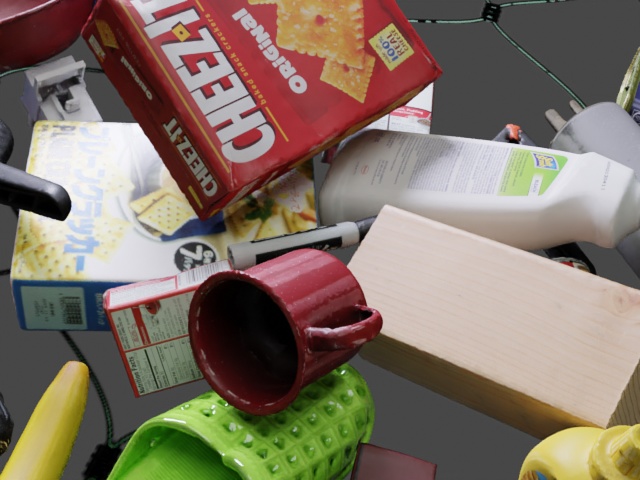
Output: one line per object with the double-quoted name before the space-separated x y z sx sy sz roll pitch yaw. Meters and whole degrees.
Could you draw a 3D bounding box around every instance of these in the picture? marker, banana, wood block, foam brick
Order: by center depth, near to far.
"banana" -0.186 0.156 0.643 0.037 0.070 0.197 21 35 3
"foam brick" 0.039 0.177 0.667 0.051 0.053 0.078 13 50 3
"wood block" 0.118 0.062 0.699 0.206 0.090 0.090 21 70 34
"marker" -0.005 0.001 0.746 0.121 0.020 0.020 -12 52 -18

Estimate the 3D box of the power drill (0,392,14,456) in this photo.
"power drill" -0.311 0.099 0.685 0.187 0.057 0.185 -22 52 -28

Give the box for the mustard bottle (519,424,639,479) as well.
"mustard bottle" 0.152 0.161 0.603 0.058 0.192 0.096 -24 57 -25

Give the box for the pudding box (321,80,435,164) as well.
"pudding box" 0.052 -0.110 0.924 0.090 0.039 0.113 9 47 0

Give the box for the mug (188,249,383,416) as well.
"mug" -0.013 0.053 0.668 0.117 0.093 0.081 -4 12 39

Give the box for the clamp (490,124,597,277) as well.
"clamp" 0.167 -0.024 0.865 0.120 0.039 0.171 14 53 4

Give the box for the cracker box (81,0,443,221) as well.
"cracker box" -0.037 -0.137 0.784 0.213 0.072 0.164 -32 88 -31

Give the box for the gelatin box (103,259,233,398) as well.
"gelatin box" -0.094 0.060 0.724 0.089 0.073 0.030 -15 27 -3

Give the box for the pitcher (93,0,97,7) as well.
"pitcher" -0.139 -0.227 0.940 0.243 0.145 0.148 42 30 29

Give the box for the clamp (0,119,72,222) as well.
"clamp" -0.256 -0.047 0.767 0.164 0.036 0.210 -15 36 0

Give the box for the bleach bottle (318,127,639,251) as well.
"bleach bottle" 0.132 -0.029 0.804 0.251 0.068 0.102 7 49 20

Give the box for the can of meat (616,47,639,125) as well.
"can of meat" 0.310 -0.117 0.953 0.084 0.057 0.102 21 51 8

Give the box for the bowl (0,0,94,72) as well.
"bowl" -0.248 -0.182 0.871 0.162 0.055 0.162 -10 33 7

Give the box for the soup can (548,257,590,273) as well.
"soup can" 0.179 0.073 0.764 0.068 0.068 0.102 -5 51 -12
